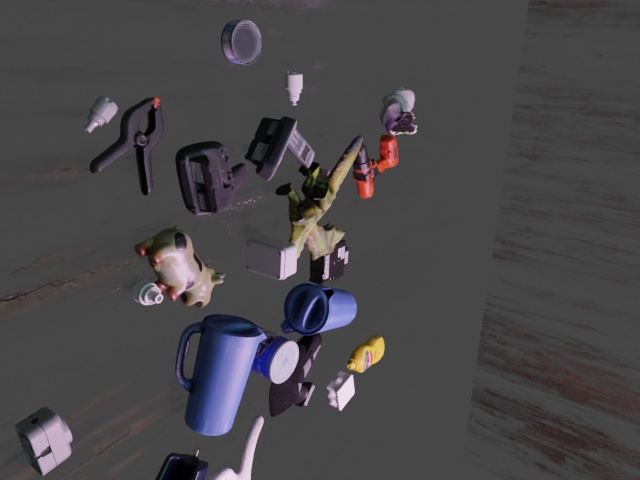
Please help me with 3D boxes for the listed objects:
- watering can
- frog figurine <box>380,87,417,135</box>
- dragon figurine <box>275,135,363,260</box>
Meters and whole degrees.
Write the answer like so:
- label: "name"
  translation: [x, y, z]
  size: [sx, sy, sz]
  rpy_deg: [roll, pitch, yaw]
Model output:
- label: "watering can"
  translation: [-0.218, 0.632, 1.285]
  size: [0.354, 0.104, 0.219]
  rpy_deg: [-52, 141, -31]
- label: "frog figurine"
  translation: [0.238, -0.410, 1.597]
  size: [0.136, 0.121, 0.163]
  rpy_deg: [28, 43, -48]
- label: "dragon figurine"
  translation: [0.004, -0.067, 1.331]
  size: [0.416, 0.123, 0.237]
  rpy_deg: [-43, 141, -23]
